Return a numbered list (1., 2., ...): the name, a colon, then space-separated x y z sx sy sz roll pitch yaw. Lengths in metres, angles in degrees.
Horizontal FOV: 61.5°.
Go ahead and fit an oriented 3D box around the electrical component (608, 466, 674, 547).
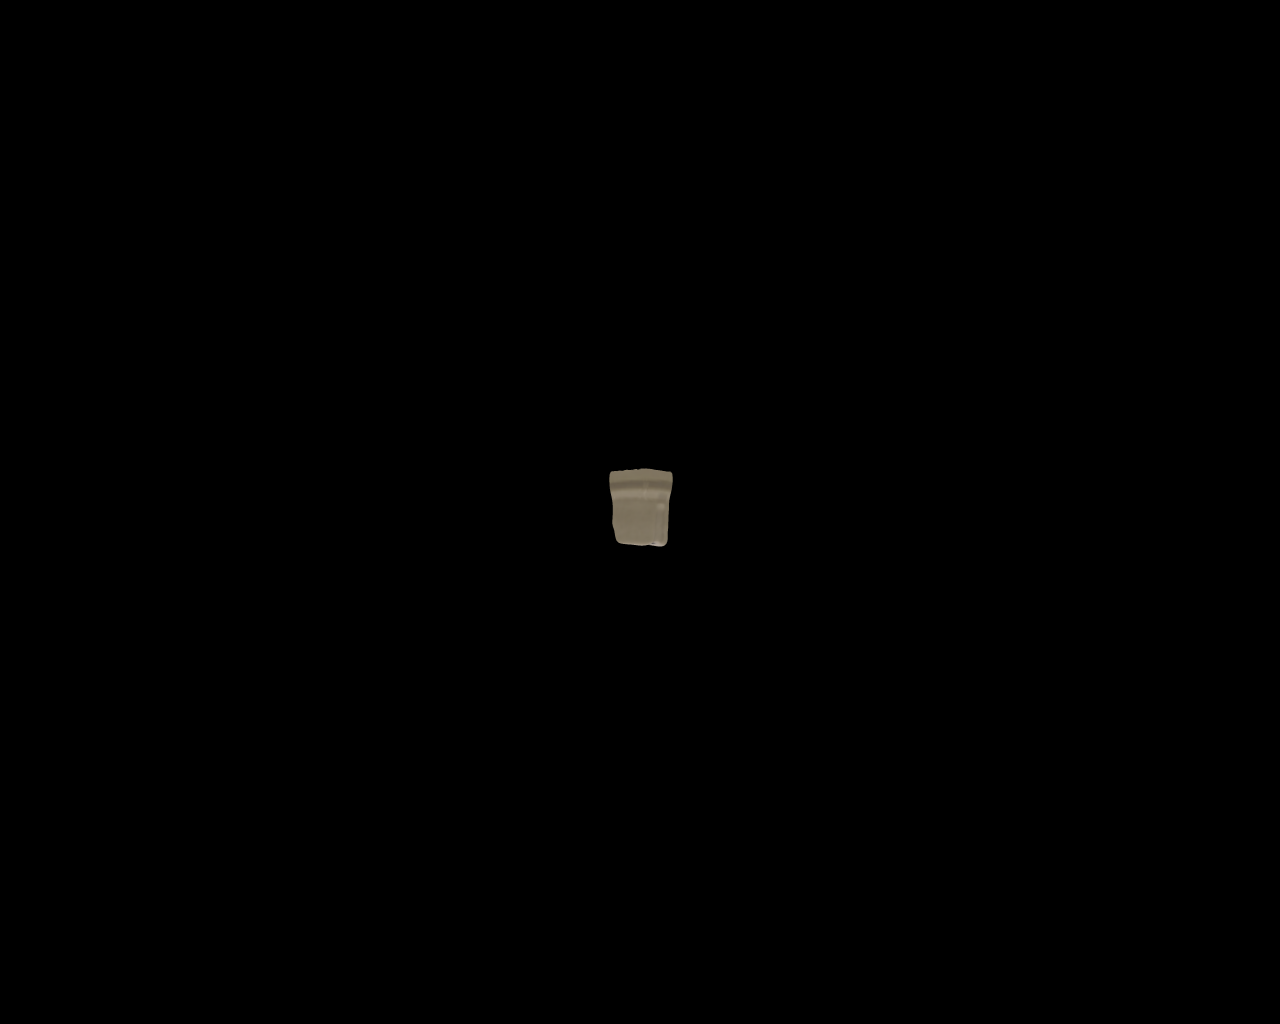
1. electrical component: 0.001 -0.003 0.650 0.040 0.046 0.040 0 -4 0
